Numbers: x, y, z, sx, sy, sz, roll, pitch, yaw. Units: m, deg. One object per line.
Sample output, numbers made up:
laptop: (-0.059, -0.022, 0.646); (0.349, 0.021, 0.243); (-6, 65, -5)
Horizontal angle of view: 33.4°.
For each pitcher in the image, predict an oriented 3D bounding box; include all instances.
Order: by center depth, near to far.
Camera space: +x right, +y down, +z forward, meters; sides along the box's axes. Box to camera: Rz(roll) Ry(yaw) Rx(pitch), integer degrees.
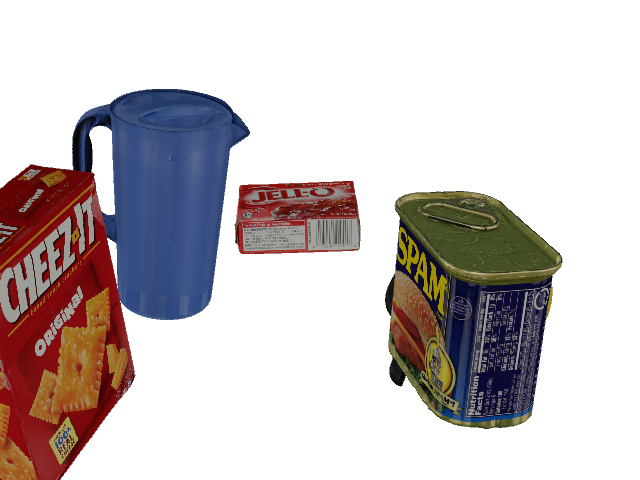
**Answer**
pitcher: (-0.179, -0.039, 1.184); (0.149, 0.243, 0.144); (26, 32, 35)

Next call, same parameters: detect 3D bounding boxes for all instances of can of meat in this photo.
can of meat: (0.071, 0.032, 0.526); (0.057, 0.084, 0.102); (-3, 24, -15)

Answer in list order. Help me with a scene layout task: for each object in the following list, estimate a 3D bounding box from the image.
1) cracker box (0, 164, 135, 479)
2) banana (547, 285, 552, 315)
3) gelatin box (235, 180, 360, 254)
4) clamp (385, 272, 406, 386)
cracker box: (-0.226, 0.071, 0.856); (0.072, 0.214, 0.164); (7, 33, 18)
banana: (0.153, 0.031, 0.867); (0.070, 0.037, 0.197); (3, 36, 12)
gelatin box: (-0.017, -0.018, 0.785); (0.089, 0.030, 0.073); (-2, 23, -1)
clamp: (0.126, 0.084, 1.144); (0.120, 0.171, 0.039); (3, -44, -8)
